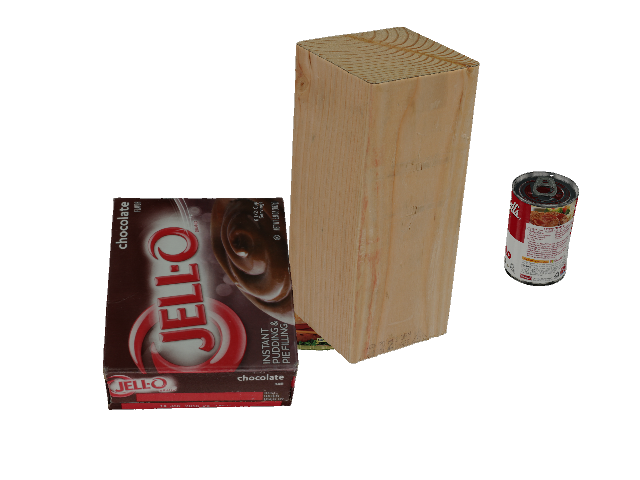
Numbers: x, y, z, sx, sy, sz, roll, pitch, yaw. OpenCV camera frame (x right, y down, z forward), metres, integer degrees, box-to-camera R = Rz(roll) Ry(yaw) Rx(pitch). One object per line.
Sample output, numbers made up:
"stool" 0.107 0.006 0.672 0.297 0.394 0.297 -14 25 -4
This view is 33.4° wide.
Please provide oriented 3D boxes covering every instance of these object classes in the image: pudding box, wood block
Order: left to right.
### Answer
"pudding box" -0.060 0.029 0.533 0.090 0.113 0.039 0 -44 -8
"wood block" 0.039 -0.032 0.742 0.090 0.206 0.091 -14 33 -29

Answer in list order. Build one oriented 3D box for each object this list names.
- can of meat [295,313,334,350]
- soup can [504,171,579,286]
"can of meat" -0.017 0.081 1.255 0.102 0.084 0.057 2 14 -3
"soup can" 0.230 -0.012 1.117 0.068 0.102 0.068 0 34 0
